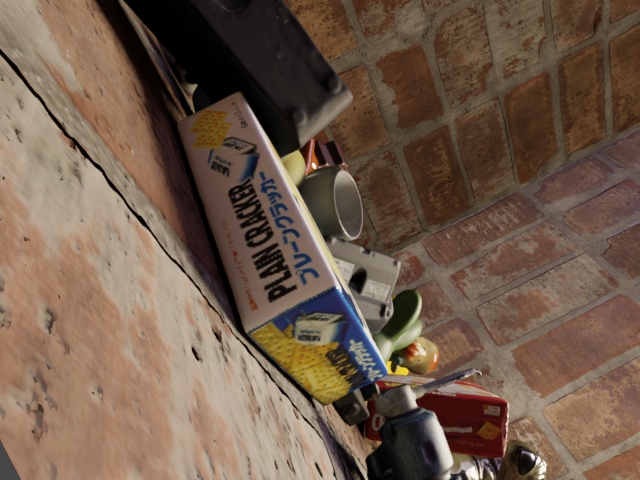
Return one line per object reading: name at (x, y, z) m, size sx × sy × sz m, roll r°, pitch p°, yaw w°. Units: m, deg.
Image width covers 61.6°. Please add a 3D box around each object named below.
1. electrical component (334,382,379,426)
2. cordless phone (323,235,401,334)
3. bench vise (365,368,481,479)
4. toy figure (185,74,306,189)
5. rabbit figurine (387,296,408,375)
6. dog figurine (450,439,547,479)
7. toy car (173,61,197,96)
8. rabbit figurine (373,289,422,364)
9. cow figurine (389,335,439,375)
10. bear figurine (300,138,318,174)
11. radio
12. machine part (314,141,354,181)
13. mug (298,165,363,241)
electrical component at (0.029, 0.142, 0.561) m, size 0.102 × 0.045 × 0.078 m, roll 62°, pitch 0°, yaw -29°
cordless phone at (-0.011, 0.037, 0.626) m, size 0.146 × 0.088 × 0.184 m, roll 19°, pitch -2°, yaw -34°
bench vise at (0.111, 0.206, 0.380) m, size 0.240 × 0.129 × 0.223 m, roll 121°, pitch -37°, yaw -70°
toy figure at (-0.084, -0.122, 0.593) m, size 0.180 × 0.089 × 0.082 m, roll 65°, pitch 8°, yaw 2°
rabbit figurine at (0.111, 0.187, 0.998) m, size 0.162 × 0.122 × 0.173 m, roll -33°, pitch 138°, yaw -52°
dog figurine at (0.193, 0.297, 0.696) m, size 0.121 × 0.191 × 0.172 m, roll 63°, pitch 3°, yaw 39°
toy car at (-0.095, -0.185, 0.702) m, size 0.201 × 0.056 × 0.074 m, roll 21°, pitch 32°, yaw -42°
rabbit figurine at (0.063, 0.117, 0.749) m, size 0.121 × 0.159 × 0.170 m, roll 76°, pitch 5°, yaw -50°
cow figurine at (0.096, 0.149, 0.849) m, size 0.195 × 0.085 × 0.127 m, roll 24°, pitch -7°, yaw 24°
bear figurine at (-0.042, -0.077, 0.777) m, size 0.131 × 0.120 × 0.196 m, roll 68°, pitch -3°, yaw -60°
radio at (-0.081, -0.179, 0.473) m, size 0.229 × 0.073 × 0.131 m, roll 47°, pitch -14°, yaw -18°
machine part at (-0.026, -0.104, 0.959) m, size 0.179 × 0.179 × 0.056 m, roll 60°, pitch 6°, yaw -71°
mug at (-0.012, -0.044, 0.646) m, size 0.080 × 0.107 × 0.109 m, roll 50°, pitch 37°, yaw -48°
